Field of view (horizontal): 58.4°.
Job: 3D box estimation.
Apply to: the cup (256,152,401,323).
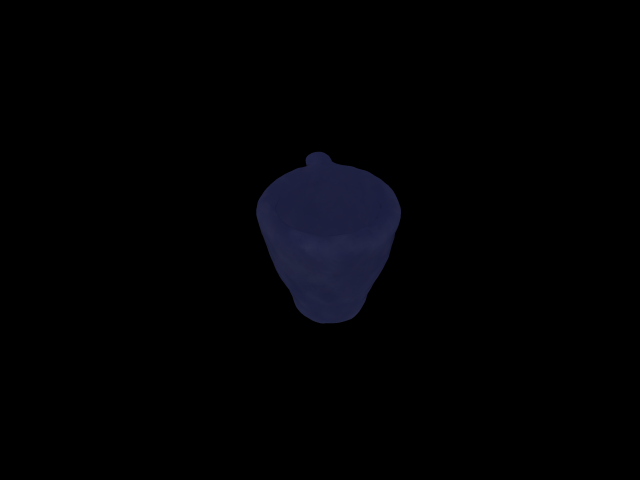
[{"bbox_3d":[0.004,0.001,0.400,0.092,0.095,0.117,-5,40,-6],"label":"cup"}]
